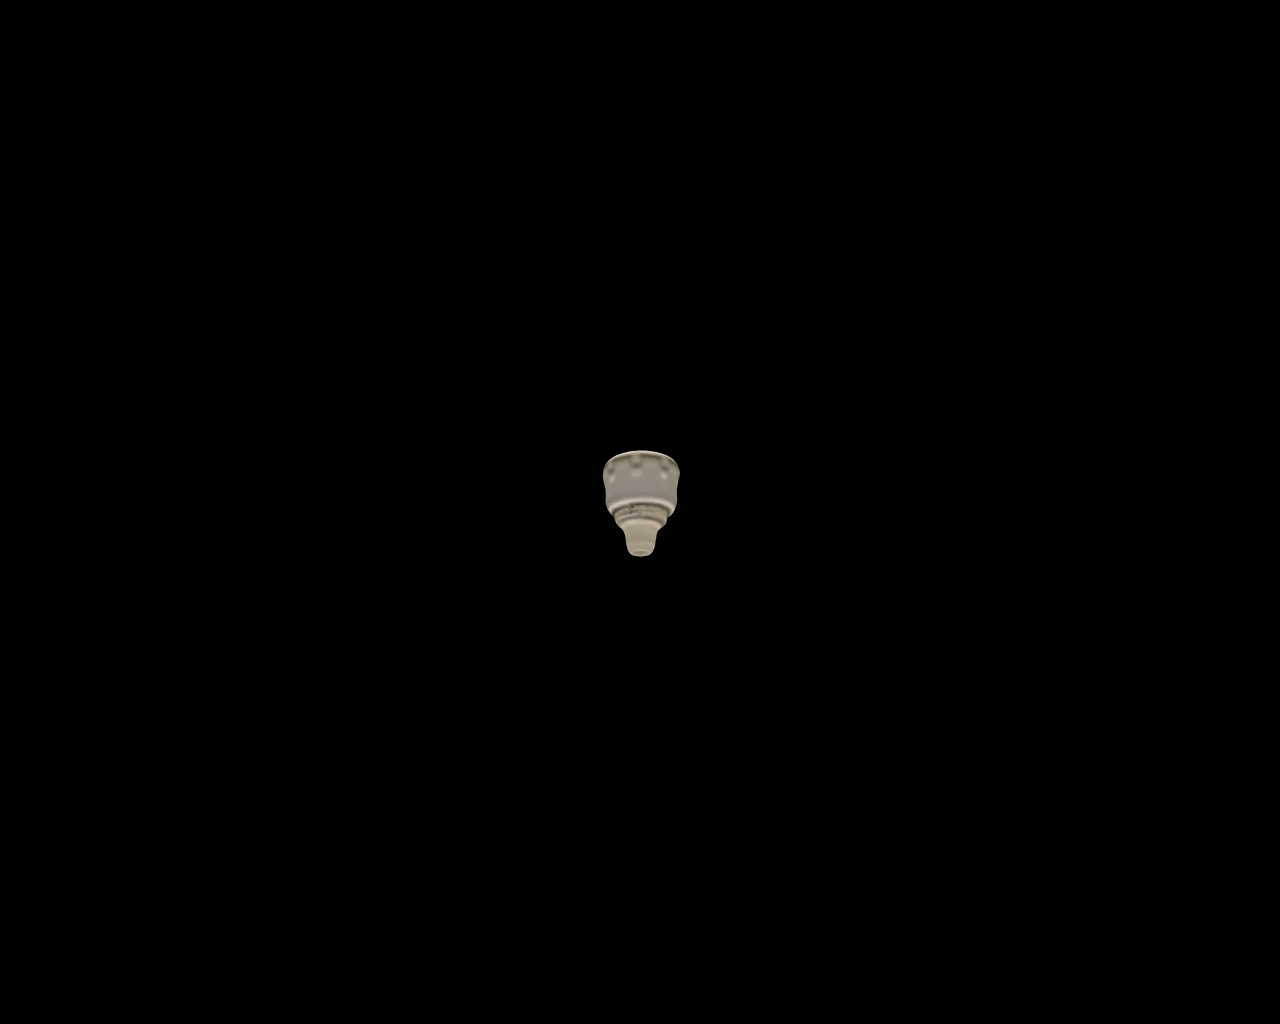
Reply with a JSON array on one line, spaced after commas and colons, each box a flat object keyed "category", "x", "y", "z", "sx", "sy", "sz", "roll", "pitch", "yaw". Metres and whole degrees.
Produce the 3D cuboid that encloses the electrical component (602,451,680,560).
[{"category": "electrical component", "x": 0.001, "y": -0.003, "z": 0.650, "sx": 0.048, "sy": 0.062, "sz": 0.048, "roll": 0, "pitch": -22, "yaw": 0}]
